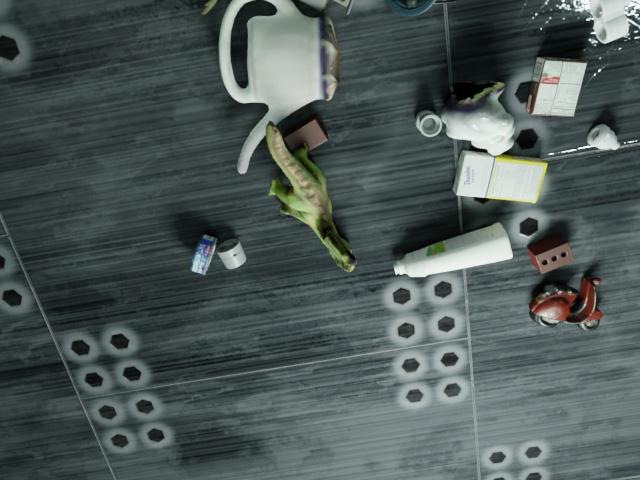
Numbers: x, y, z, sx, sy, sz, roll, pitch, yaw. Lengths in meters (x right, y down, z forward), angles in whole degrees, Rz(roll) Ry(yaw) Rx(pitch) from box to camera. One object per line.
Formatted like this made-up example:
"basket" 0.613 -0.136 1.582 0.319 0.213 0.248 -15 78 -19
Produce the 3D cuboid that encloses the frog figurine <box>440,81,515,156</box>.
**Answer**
"frog figurine" 0.316 -0.226 1.025 0.137 0.125 0.156 -2 128 35

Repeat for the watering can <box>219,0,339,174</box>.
"watering can" -0.075 -0.299 0.984 0.224 0.106 0.342 -1 110 -1

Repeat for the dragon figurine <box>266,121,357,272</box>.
"dragon figurine" 0.003 -0.050 0.991 0.122 0.405 0.246 -37 71 -1
